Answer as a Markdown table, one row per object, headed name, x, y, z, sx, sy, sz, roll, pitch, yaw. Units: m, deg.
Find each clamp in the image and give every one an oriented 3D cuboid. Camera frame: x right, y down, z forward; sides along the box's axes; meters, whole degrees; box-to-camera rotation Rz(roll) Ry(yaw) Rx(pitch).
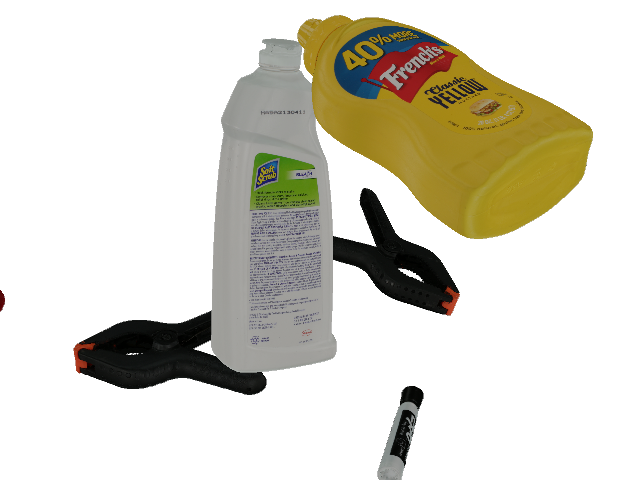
| name | x | y | z | sx | sy | sz | roll | pitch | yaw |
| --- | --- | --- | --- | --- | --- | --- | --- | --- | --- |
| clamp | 0.068 | 0.020 | 1.249 | 0.164 | 0.036 | 0.210 | -22 | 51 | -39 |
| clamp | -0.133 | 0.094 | 0.969 | 0.171 | 0.039 | 0.120 | 3 | 27 | -3 |

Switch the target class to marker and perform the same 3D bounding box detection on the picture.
| name | x | y | z | sx | sy | sz | roll | pitch | yaw |
| --- | --- | --- | --- | --- | --- | --- | --- | --- | --- |
| marker | 0.066 | 0.154 | 0.862 | 0.020 | 0.020 | 0.121 | 0 | 25 | 15 |

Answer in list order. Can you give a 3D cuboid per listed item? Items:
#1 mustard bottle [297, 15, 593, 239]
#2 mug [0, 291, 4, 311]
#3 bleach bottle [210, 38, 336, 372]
| name | x | y | z | sx | sy | sz | roll | pitch | yaw |
| --- | --- | --- | --- | --- | --- | --- | --- | --- | --- |
| mustard bottle | 0.052 | -0.078 | 0.603 | 0.096 | 0.058 | 0.192 | -28 | 49 | -28 |
| mug | -0.238 | 0.077 | 0.621 | 0.093 | 0.081 | 0.117 | 12 | 22 | 19 |
| bleach bottle | -0.030 | -0.027 | 0.819 | 0.102 | 0.251 | 0.068 | -6 | 22 | -29 |
